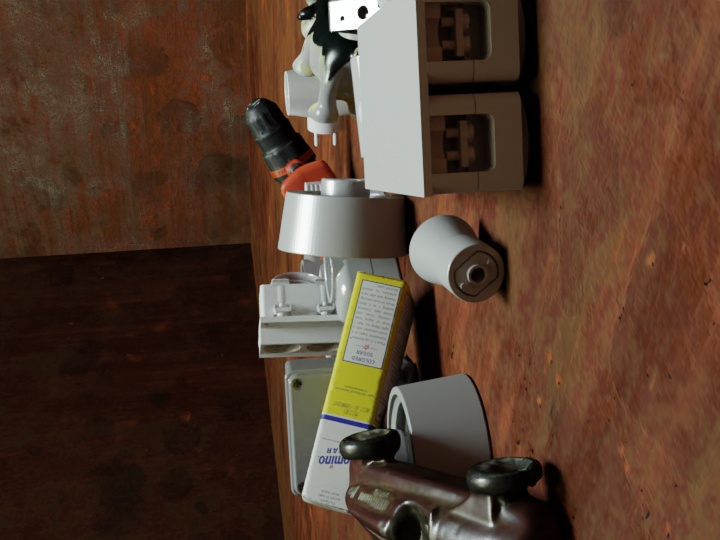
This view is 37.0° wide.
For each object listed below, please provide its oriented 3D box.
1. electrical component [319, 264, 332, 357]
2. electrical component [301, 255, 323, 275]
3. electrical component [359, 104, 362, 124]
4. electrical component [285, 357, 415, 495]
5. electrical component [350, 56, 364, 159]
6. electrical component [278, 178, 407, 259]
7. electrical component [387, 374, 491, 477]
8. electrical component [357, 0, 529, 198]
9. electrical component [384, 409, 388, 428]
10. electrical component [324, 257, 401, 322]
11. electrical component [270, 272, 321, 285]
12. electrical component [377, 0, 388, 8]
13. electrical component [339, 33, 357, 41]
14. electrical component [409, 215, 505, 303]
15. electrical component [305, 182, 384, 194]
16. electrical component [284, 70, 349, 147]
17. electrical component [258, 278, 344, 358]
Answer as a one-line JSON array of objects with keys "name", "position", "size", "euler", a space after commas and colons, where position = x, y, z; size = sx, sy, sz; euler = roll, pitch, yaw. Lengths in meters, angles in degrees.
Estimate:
[{"name": "electrical component", "position": [-0.015, 0.044, 1.122], "size": [0.055, 0.050, 0.089], "euler": [100, 163, -55]}, {"name": "electrical component", "position": [-0.035, 0.015, 1.213], "size": [0.053, 0.059, 0.095], "euler": [96, 167, -49]}, {"name": "electrical component", "position": [0.024, -0.116, 0.773], "size": [0.079, 0.044, 0.077], "euler": [-8, 86, 64]}, {"name": "electrical component", "position": [-0.008, 0.130, 0.920], "size": [0.056, 0.109, 0.108], "euler": [-125, 32, -79]}, {"name": "electrical component", "position": [0.018, -0.127, 0.848], "size": [0.079, 0.043, 0.077], "euler": [-95, -1, -88]}, {"name": "electrical component", "position": [-0.013, -0.045, 0.894], "size": [0.108, 0.108, 0.060], "euler": [-142, 54, -79]}, {"name": "electrical component", "position": [0.045, 0.126, 0.719], "size": [0.108, 0.060, 0.108], "euler": [176, 90, -81]}, {"name": "electrical component", "position": [0.045, -0.099, 0.620], "size": [0.186, 0.060, 0.105], "euler": [-147, 54, -80]}, {"name": "electrical component", "position": [0.041, 0.152, 0.812], "size": [0.079, 0.044, 0.077], "euler": [-104, 13, -50]}, {"name": "electrical component", "position": [0.000, 0.000, 0.972], "size": [0.053, 0.059, 0.095], "euler": [96, 167, -48]}, {"name": "electrical component", "position": [-0.063, 0.037, 1.079], "size": [0.078, 0.058, 0.057], "euler": [-121, 30, -65]}, {"name": "electrical component", "position": [0.031, -0.198, 0.725], "size": [0.079, 0.043, 0.077], "euler": [96, 167, -51]}, {"name": "electrical component", "position": [0.004, -0.236, 0.890], "size": [0.043, 0.043, 0.081], "euler": [-107, 15, -57]}, {"name": "electrical component", "position": [0.059, -0.005, 0.637], "size": [0.065, 0.044, 0.044], "euler": [-134, 41, -70]}, {"name": "electrical component", "position": [-0.020, -0.062, 1.004], "size": [0.043, 0.081, 0.043], "euler": [176, 90, -82]}, {"name": "electrical component", "position": [-0.034, -0.161, 1.070], "size": [0.044, 0.077, 0.079], "euler": [-109, 16, -61]}, {"name": "electrical component", "position": [-0.034, 0.045, 1.011], "size": [0.078, 0.121, 0.063], "euler": [108, 160, -68]}]
